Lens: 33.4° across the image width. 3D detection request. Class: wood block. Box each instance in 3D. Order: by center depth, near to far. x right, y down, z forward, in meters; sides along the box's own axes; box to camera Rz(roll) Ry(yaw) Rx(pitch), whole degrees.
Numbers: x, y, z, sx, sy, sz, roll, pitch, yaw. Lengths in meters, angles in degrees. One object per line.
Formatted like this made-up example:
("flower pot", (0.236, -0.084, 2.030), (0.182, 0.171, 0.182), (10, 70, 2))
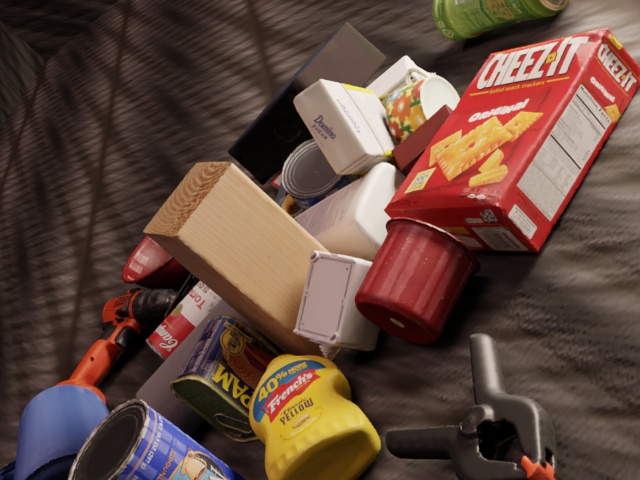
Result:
("wood block", (-0.057, 0.024, 1.042), (0.090, 0.206, 0.090), (-54, 25, -15))

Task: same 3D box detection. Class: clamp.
("clamp", (0.125, 0.132, 0.787), (0.120, 0.039, 0.172), (-58, 29, -8))
("clamp", (-0.121, -0.002, 1.340), (0.165, 0.036, 0.209), (-57, 2, 40))

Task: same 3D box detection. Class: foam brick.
("foam brick", (0.123, -0.091, 1.108), (0.078, 0.051, 0.053), (-40, 26, 16))

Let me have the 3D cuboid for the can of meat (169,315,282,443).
("can of meat", (-0.085, 0.135, 1.051), (0.058, 0.102, 0.083), (-22, 33, 46))

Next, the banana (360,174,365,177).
("banana", (0.034, -0.087, 1.264), (0.070, 0.037, 0.197), (-17, 38, 45))

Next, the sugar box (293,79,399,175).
("sugar box", (0.037, -0.118, 1.138), (0.048, 0.093, 0.176), (-34, -8, 21))

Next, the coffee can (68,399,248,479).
("coffee can", (-0.139, 0.224, 0.957), (0.103, 0.140, 0.103), (-37, 26, 22))

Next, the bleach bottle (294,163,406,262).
("bleach bottle", (-0.008, 0.001, 1.173), (0.251, 0.068, 0.102), (-23, 30, 48))

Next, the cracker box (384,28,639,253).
("cracker box", (0.177, -0.090, 0.993), (0.213, 0.072, 0.164), (-56, 26, -19))

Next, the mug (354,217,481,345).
("mug", (0.081, 0.042, 0.948), (0.081, 0.093, 0.117), (-61, -3, -18))

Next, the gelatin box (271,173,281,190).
("gelatin box", (-0.015, -0.082, 1.347), (0.073, 0.030, 0.089), (-48, 24, -5))

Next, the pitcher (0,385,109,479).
("pitcher", (-0.281, 0.250, 1.160), (0.145, 0.149, 0.243), (-62, 21, 3))

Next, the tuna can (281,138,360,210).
("tuna can", (0.001, -0.074, 1.208), (0.086, 0.033, 0.086), (-16, 52, 20))

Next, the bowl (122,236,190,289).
("bowl", (-0.192, 0.016, 1.451), (0.162, 0.055, 0.162), (-35, 23, 17))

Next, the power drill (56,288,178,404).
("power drill", (-0.265, 0.144, 1.387), (0.185, 0.057, 0.187), (-16, 36, 55))

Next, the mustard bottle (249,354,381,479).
("mustard bottle", (-0.015, 0.154, 0.957), (0.096, 0.058, 0.192), (-36, 24, 1))

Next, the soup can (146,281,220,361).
("soup can", (-0.143, 0.101, 1.237), (0.102, 0.068, 0.069), (-48, 24, -4))

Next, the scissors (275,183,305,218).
("scissors", (-0.057, -0.043, 1.317), (0.202, 0.016, 0.096), (-28, 52, 51))
